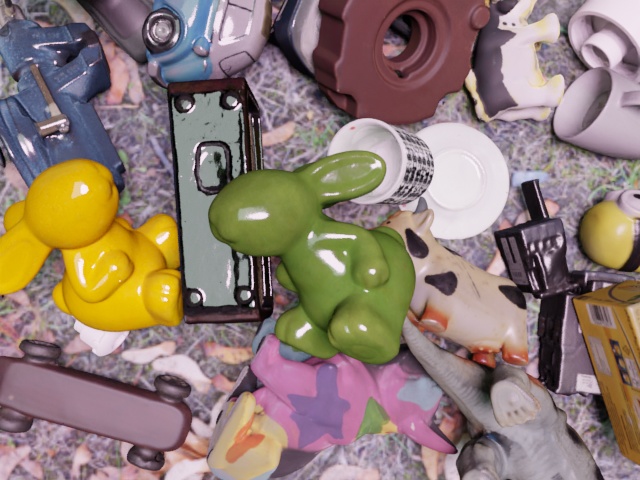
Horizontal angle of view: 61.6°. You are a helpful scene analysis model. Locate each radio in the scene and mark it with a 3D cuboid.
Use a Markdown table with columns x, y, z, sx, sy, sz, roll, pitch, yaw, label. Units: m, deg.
| x | y | z | sx | sy | sz | roll | pitch | yaw | label |
| --- | --- | --- | --- | --- | --- | --- | --- | --- | --- |
| -0.091 | -0.034 | 0.521 | 0.073 | 0.131 | 0.229 | -5 | 88 | -1 | radio |

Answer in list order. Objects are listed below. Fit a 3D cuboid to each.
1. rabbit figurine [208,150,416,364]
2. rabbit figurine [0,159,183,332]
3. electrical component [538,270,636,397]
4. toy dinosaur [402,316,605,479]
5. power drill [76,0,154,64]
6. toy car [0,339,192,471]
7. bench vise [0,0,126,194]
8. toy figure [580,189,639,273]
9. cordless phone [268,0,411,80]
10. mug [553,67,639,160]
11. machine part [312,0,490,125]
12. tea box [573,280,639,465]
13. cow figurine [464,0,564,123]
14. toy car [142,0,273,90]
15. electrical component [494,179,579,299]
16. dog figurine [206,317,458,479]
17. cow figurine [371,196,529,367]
| x | y | z | sx | sy | sz | roll | pitch | yaw | label |
| --- | --- | --- | --- | --- | --- | --- | --- | --- | --- |
| -0.001 | -0.001 | 0.431 | 0.170 | 0.121 | 0.159 | 39 | 71 | -23 | rabbit figurine |
| -0.210 | -0.003 | 0.486 | 0.162 | 0.173 | 0.122 | -3 | 51 | 0 | rabbit figurine |
| 0.300 | 0.101 | 0.576 | 0.115 | 0.058 | 0.134 | 9 | 87 | -5 | electrical component |
| 0.205 | 0.211 | 0.512 | 0.131 | 0.192 | 0.405 | -31 | 84 | 11 | toy dinosaur |
| -0.241 | -0.267 | 0.487 | 0.086 | 0.207 | 0.232 | -44 | 102 | 0 | power drill |
| -0.230 | 0.164 | 0.545 | 0.202 | 0.053 | 0.089 | 18 | 84 | -7 | toy car |
| -0.310 | -0.112 | 0.514 | 0.241 | 0.129 | 0.223 | -27 | 98 | -16 | bench vise |
| 0.372 | 0.006 | 0.573 | 0.180 | 0.082 | 0.089 | 21 | 84 | -5 | toy figure |
| 0.050 | -0.223 | 0.571 | 0.184 | 0.089 | 0.146 | 26 | 86 | -20 | cordless phone |
| 0.326 | -0.129 | 0.566 | 0.107 | 0.109 | 0.080 | 18 | 82 | -17 | mug |
| 0.078 | -0.196 | 0.526 | 0.179 | 0.056 | 0.179 | -15 | 128 | -20 | machine part |
| 0.312 | 0.127 | 0.498 | 0.068 | 0.098 | 0.169 | -18 | 91 | -3 | tea box |
| 0.201 | -0.212 | 0.580 | 0.098 | 0.068 | 0.167 | -6 | 87 | 3 | cow figurine |
| -0.096 | -0.213 | 0.509 | 0.103 | 0.109 | 0.161 | 17 | 96 | -2 | toy car |
| 0.222 | -0.001 | 0.566 | 0.048 | 0.075 | 0.119 | -17 | 93 | -4 | electrical component |
| 0.019 | 0.176 | 0.534 | 0.219 | 0.108 | 0.191 | 24 | 86 | -5 | dog figurine |
| 0.124 | 0.041 | 0.548 | 0.195 | 0.085 | 0.127 | 25 | 60 | -12 | cow figurine |
